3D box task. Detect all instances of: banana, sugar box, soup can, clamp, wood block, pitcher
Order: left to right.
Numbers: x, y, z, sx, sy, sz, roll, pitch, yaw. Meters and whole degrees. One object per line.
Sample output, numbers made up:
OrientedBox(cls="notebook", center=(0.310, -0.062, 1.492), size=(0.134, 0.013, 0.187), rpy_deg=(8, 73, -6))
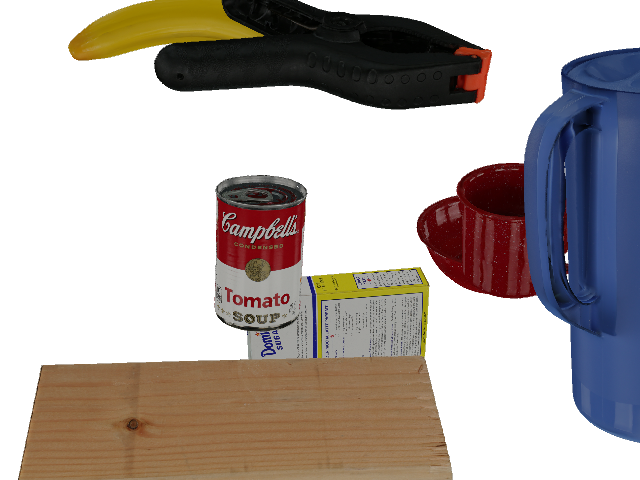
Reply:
OrientedBox(cls="banana", center=(-0.110, -0.175, 0.901), size=(0.198, 0.069, 0.037), rpy_deg=(5, -34, 0))
OrientedBox(cls="wood block", center=(-0.044, 0.123, 0.563), size=(0.206, 0.090, 0.091), rpy_deg=(-1, 35, -5))
OrientedBox(cls="soup can", center=(-0.047, 0.009, 0.808), size=(0.068, 0.102, 0.068), rpy_deg=(3, 22, -1))
OrientedBox(cls="clamp", center=(0.000, -0.097, 0.567), size=(0.172, 0.039, 0.120), rpy_deg=(14, 41, 18))
OrientedBox(cls="sugar box", center=(0.016, 0.080, 1.049), size=(0.176, 0.093, 0.048), rpy_deg=(-3, 26, -5))
OrientedBox(cls="pitcher", center=(0.209, 0.005, 0.676), size=(0.149, 0.243, 0.144), rpy_deg=(3, 21, 16))

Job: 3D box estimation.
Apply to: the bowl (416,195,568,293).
OrientedBox(cls="bowl", center=(0.181, 0.010, 1.128), size=(0.162, 0.055, 0.162), rpy_deg=(0, 31, 0))

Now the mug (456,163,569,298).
OrientedBox(cls="mug", center=(0.169, -0.004, 0.870), size=(0.117, 0.081, 0.093), rpy_deg=(10, 34, 21))
